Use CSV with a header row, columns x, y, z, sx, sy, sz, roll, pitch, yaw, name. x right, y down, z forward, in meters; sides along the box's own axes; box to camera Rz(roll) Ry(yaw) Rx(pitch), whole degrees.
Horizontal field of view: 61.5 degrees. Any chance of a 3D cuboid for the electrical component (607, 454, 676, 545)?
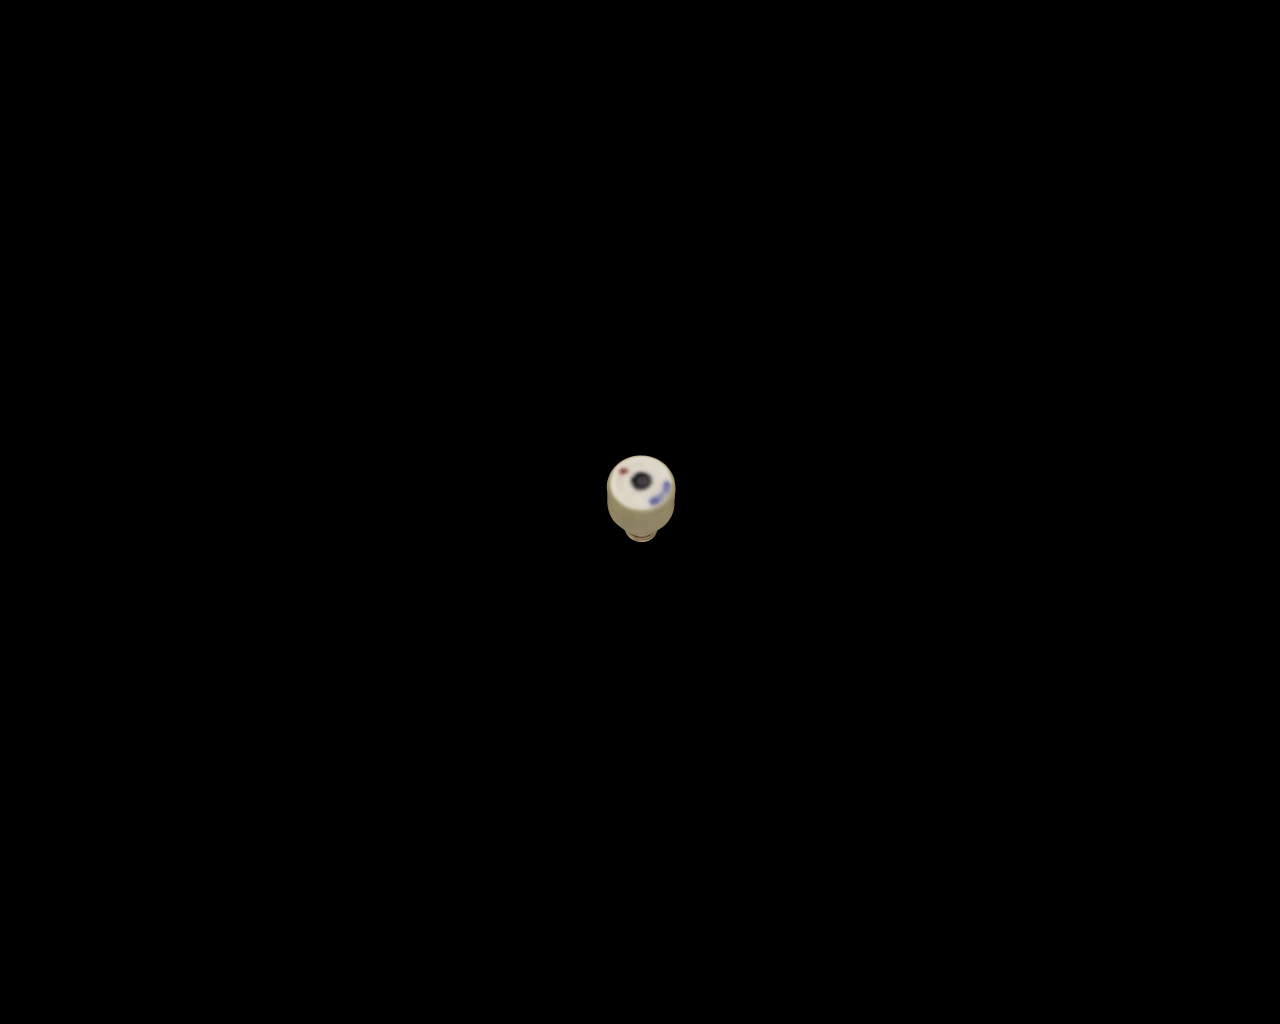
x,y,z,sx,sy,sz,roll,pitch,yaw,name
0.001,-0.003,0.650,0.040,0.040,0.078,0,-28,0,electrical component
